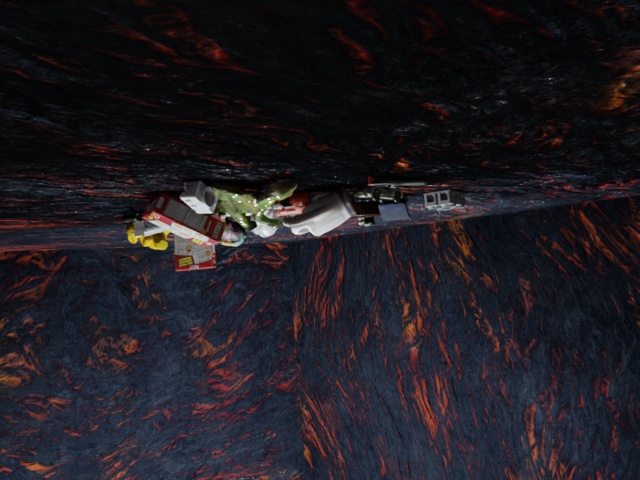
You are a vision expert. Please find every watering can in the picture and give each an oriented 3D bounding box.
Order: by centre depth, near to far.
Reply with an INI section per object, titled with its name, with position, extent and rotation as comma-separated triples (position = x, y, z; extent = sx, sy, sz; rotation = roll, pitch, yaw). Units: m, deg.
[watering can]
position = 0.005, -0.081, 1.606
extent = 0.224, 0.104, 0.347
rotation = -30, 174, 7

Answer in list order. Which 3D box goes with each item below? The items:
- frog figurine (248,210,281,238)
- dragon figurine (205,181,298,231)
[frog figurine]
position = -0.193, -0.081, 1.858
extent = 0.139, 0.122, 0.157
rotation = -39, -179, -25
[dragon figurine]
position = -0.250, -0.118, 1.455
extent = 0.409, 0.124, 0.239
rotation = -3, 159, 16
